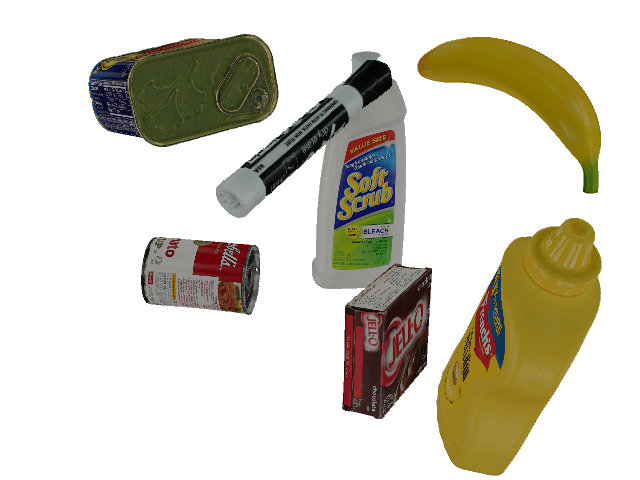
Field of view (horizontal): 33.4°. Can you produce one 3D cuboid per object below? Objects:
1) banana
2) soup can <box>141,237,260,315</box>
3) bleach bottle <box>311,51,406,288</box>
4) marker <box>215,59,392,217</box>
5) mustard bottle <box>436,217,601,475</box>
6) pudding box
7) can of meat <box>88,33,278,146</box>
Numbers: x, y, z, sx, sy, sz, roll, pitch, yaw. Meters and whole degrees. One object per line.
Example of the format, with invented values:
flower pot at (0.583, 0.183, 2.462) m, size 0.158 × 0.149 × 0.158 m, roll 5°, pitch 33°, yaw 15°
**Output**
banana at (0.146, -0.114, 0.808) m, size 0.037 × 0.070 × 0.198 m, roll 2°, pitch 32°, yaw -44°
soup can at (-0.115, 0.034, 1.033) m, size 0.102 × 0.068 × 0.068 m, roll 5°, pitch 1°, yaw 9°
bleach bottle at (0.040, -0.074, 1.135) m, size 0.102 × 0.251 × 0.068 m, roll -3°, pitch 24°, yaw -4°
marker at (-0.004, -0.053, 0.519) m, size 0.020 × 0.020 × 0.121 m, roll 0°, pitch 36°, yaw 50°
mustard bottle at (0.120, 0.055, 0.634) m, size 0.058 × 0.096 × 0.192 m, roll 13°, pitch -41°, yaw -2°
pudding box at (0.054, 0.077, 0.854) m, size 0.039 × 0.090 × 0.113 m, roll 9°, pitch 20°, yaw 20°
can of meat at (-0.093, -0.101, 0.703) m, size 0.101 × 0.057 × 0.084 m, roll -19°, pitch 18°, yaw -28°
